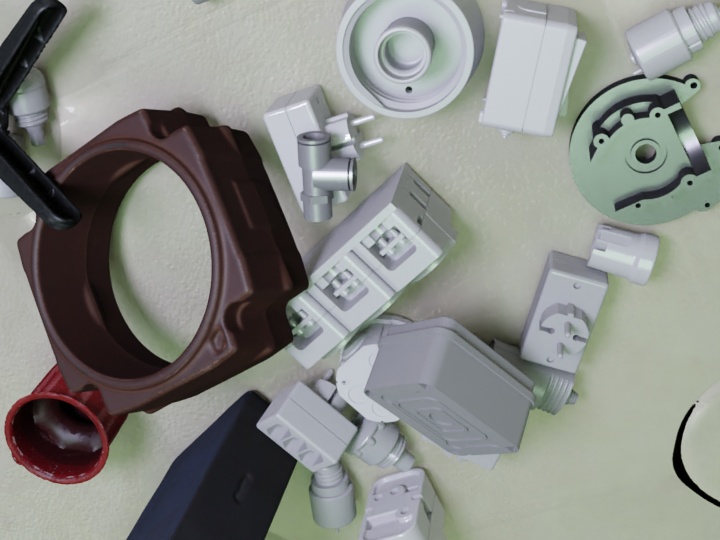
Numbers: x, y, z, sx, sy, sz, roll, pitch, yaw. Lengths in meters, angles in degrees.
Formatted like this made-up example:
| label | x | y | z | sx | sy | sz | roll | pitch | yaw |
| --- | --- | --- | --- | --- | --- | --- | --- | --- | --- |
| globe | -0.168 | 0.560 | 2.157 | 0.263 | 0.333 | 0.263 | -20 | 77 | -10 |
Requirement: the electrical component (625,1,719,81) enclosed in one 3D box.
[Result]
| label | x | y | z | sx | sy | sz | roll | pitch | yaw |
| --- | --- | --- | --- | --- | --- | --- | --- | --- | --- |
| electrical component | 0.222 | -0.164 | 0.748 | 0.078 | 0.040 | 0.040 | -26 | 108 | 20 |

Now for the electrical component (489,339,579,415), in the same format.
| label | x | y | z | sx | sy | sz | roll | pitch | yaw |
| --- | --- | --- | --- | --- | --- | --- | --- | --- | --- |
| electrical component | 0.140 | 0.091 | 0.881 | 0.081 | 0.043 | 0.043 | 22 | 117 | -1 |

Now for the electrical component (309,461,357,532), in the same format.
| label | x | y | z | sx | sy | sz | roll | pitch | yaw |
| --- | --- | --- | --- | --- | --- | --- | --- | --- | --- |
| electrical component | -0.026 | 0.194 | 0.960 | 0.040 | 0.040 | 0.078 | -2 | 115 | 11 |

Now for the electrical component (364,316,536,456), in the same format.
| label | x | y | z | sx | sy | sz | roll | pitch | yaw |
| --- | --- | --- | --- | --- | --- | --- | --- | --- | --- |
| electrical component | 0.070 | 0.089 | 0.815 | 0.113 | 0.057 | 0.078 | 38 | 149 | -29 |

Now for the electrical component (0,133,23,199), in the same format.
| label | x | y | z | sx | sy | sz | roll | pitch | yaw |
| --- | --- | --- | --- | --- | --- | --- | --- | --- | --- |
| electrical component | -0.294 | -0.086 | 0.877 | 0.040 | 0.040 | 0.046 | 11 | 111 | 5 |

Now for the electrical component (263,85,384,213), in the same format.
| label | x | y | z | sx | sy | sz | roll | pitch | yaw |
| --- | --- | --- | --- | --- | --- | --- | --- | --- | --- |
| electrical component | -0.020 | -0.097 | 0.818 | 0.076 | 0.047 | 0.083 | -16 | 111 | 16 |

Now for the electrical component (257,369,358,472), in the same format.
| label | x | y | z | sx | sy | sz | roll | pitch | yaw |
| --- | --- | --- | --- | --- | --- | --- | --- | --- | --- |
| electrical component | -0.035 | 0.119 | 0.913 | 0.066 | 0.076 | 0.047 | 41 | 148 | -9 |

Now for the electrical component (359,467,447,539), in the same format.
| label | x | y | z | sx | sy | sz | roll | pitch | yaw |
| --- | --- | --- | --- | --- | --- | --- | --- | --- | --- |
| electrical component | 0.040 | 0.225 | 0.933 | 0.054 | 0.095 | 0.059 | -20 | 110 | 18 |

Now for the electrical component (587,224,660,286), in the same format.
| label | x | y | z | sx | sy | sz | roll | pitch | yaw |
| --- | --- | --- | --- | --- | --- | --- | --- | --- | --- |
| electrical component | 0.201 | -0.013 | 0.824 | 0.046 | 0.040 | 0.040 | 17 | 117 | 7 |

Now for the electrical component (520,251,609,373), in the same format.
| label | x | y | z | sx | sy | sz | roll | pitch | yaw |
| --- | --- | --- | --- | --- | --- | --- | --- | --- | --- |
| electrical component | 0.158 | 0.041 | 0.836 | 0.047 | 0.075 | 0.083 | 16 | 117 | 2 |

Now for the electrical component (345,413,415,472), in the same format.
| label | x | y | z | sx | sy | sz | roll | pitch | yaw |
| --- | --- | --- | --- | --- | --- | --- | --- | --- | --- |
| electrical component | 0.020 | 0.151 | 0.931 | 0.062 | 0.048 | 0.048 | 39 | 115 | -16 |

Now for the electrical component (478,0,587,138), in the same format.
| label | x | y | z | sx | sy | sz | roll | pitch | yaw |
| --- | --- | --- | --- | --- | --- | --- | --- | --- | --- |
| electrical component | 0.122 | -0.138 | 0.766 | 0.061 | 0.061 | 0.096 | 11 | 116 | 5 |

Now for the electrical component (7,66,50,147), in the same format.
| label | x | y | z | sx | sy | sz | roll | pitch | yaw |
| --- | --- | --- | --- | --- | --- | --- | --- | --- | --- |
| electrical component | -0.263 | -0.128 | 0.853 | 0.035 | 0.035 | 0.061 | -3 | 117 | 11 |

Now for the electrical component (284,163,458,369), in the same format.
| label | x | y | z | sx | sy | sz | roll | pitch | yaw |
| --- | --- | --- | --- | --- | --- | --- | --- | --- | --- |
| electrical component | 0.000 | 0.000 | 0.837 | 0.062 | 0.089 | 0.150 | 43 | 114 | -11 |

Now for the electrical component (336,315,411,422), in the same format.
| label | x | y | z | sx | sy | sz | roll | pitch | yaw |
| --- | --- | --- | --- | --- | --- | --- | --- | --- | --- |
| electrical component | 0.021 | 0.082 | 0.894 | 0.080 | 0.051 | 0.080 | 4 | 116 | 8 |

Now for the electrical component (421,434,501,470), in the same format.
| label | x | y | z | sx | sy | sz | roll | pitch | yaw |
| --- | --- | --- | --- | --- | --- | --- | --- | --- | --- |
| electrical component | 0.089 | 0.137 | 0.908 | 0.066 | 0.047 | 0.076 | 24 | 146 | 8 |

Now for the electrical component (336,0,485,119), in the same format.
| label | x | y | z | sx | sy | sz | roll | pitch | yaw |
| --- | --- | --- | --- | --- | --- | --- | --- | --- | --- |
| electrical component | 0.034 | -0.161 | 0.771 | 0.108 | 0.060 | 0.108 | 4 | 116 | 8 |

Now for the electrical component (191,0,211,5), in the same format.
| label | x | y | z | sx | sy | sz | roll | pitch | yaw |
| --- | --- | --- | --- | --- | --- | --- | --- | --- | --- |
| electrical component | -0.105 | -0.219 | 0.781 | 0.046 | 0.040 | 0.040 | -18 | 111 | 10 |
